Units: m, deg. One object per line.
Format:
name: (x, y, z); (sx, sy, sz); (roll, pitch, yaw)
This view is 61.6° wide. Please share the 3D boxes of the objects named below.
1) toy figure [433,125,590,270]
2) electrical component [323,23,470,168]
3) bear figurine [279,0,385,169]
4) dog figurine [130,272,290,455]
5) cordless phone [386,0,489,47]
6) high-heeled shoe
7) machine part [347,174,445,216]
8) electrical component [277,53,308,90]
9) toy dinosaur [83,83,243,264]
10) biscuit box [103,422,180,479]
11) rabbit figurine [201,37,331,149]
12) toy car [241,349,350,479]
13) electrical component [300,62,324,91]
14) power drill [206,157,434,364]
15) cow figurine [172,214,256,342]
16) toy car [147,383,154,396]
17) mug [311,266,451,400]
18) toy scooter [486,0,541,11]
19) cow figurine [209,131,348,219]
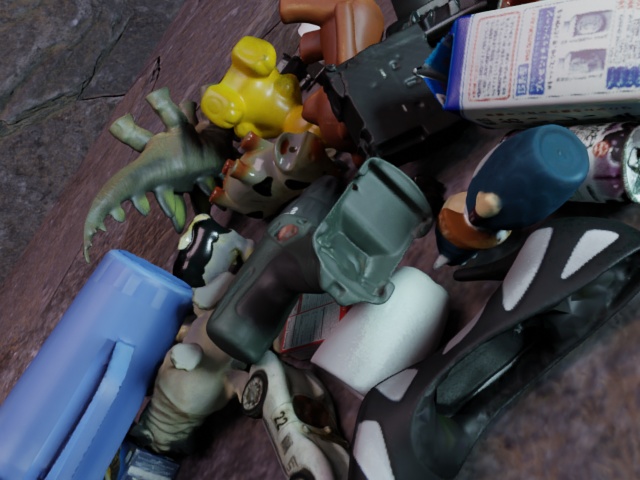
toy figure: (0.126, -0.024, 0.389); (0.154, 0.064, 0.058); (127, 144, -62)
electrical component: (0.084, -0.139, 0.524); (0.134, 0.115, 0.058); (-28, -11, -7)
bear figurine: (0.014, -0.188, 0.635); (0.132, 0.120, 0.196); (4, 76, 20)
dog figurine: (-0.126, 0.135, 0.597); (0.190, 0.121, 0.172); (-45, 6, 43)
cordless phone: (0.138, -0.208, 0.592); (0.147, 0.088, 0.184); (-15, 61, 45)
high-heeled shoe: (0.112, 0.093, 0.323); (0.145, 0.086, 0.249); (-8, 49, 51)
machine part: (0.065, -0.039, 0.553); (0.139, 0.039, 0.084); (-4, 53, 54)
electrical component: (-0.070, -0.259, 0.921); (0.119, 0.047, 0.075); (-54, 31, 3)
toy dinosaur: (-0.203, -0.117, 0.793); (0.105, 0.198, 0.471); (-30, 7, 35)
biscuit box: (-0.249, 0.262, 0.668); (0.203, 0.062, 0.059); (2, 62, 53)
rabbit figurine: (-0.052, -0.163, 0.731); (0.173, 0.162, 0.122); (30, 84, 15)
toy car: (-0.007, 0.162, 0.428); (0.056, 0.073, 0.202); (-53, 32, 5)
electrical component: (0.004, -0.274, 0.862); (0.094, 0.021, 0.063); (-45, 34, 15)
power drill: (-0.001, -0.001, 0.472); (0.207, 0.086, 0.232); (-14, 36, 56)
cow figurine: (-0.165, 0.053, 0.717); (0.068, 0.098, 0.167); (14, 73, 50)
toy car: (-0.241, 0.154, 0.719); (0.109, 0.102, 0.162); (-53, 37, -3)
mug: (0.054, 0.078, 0.434); (0.107, 0.081, 0.109); (-53, -2, -11)
toy scooter: (0.210, -0.198, 0.471); (0.135, 0.075, 0.184); (-10, 56, 49)
cow figurine: (-0.052, -0.079, 0.687); (0.195, 0.127, 0.085); (-29, 41, 58)
